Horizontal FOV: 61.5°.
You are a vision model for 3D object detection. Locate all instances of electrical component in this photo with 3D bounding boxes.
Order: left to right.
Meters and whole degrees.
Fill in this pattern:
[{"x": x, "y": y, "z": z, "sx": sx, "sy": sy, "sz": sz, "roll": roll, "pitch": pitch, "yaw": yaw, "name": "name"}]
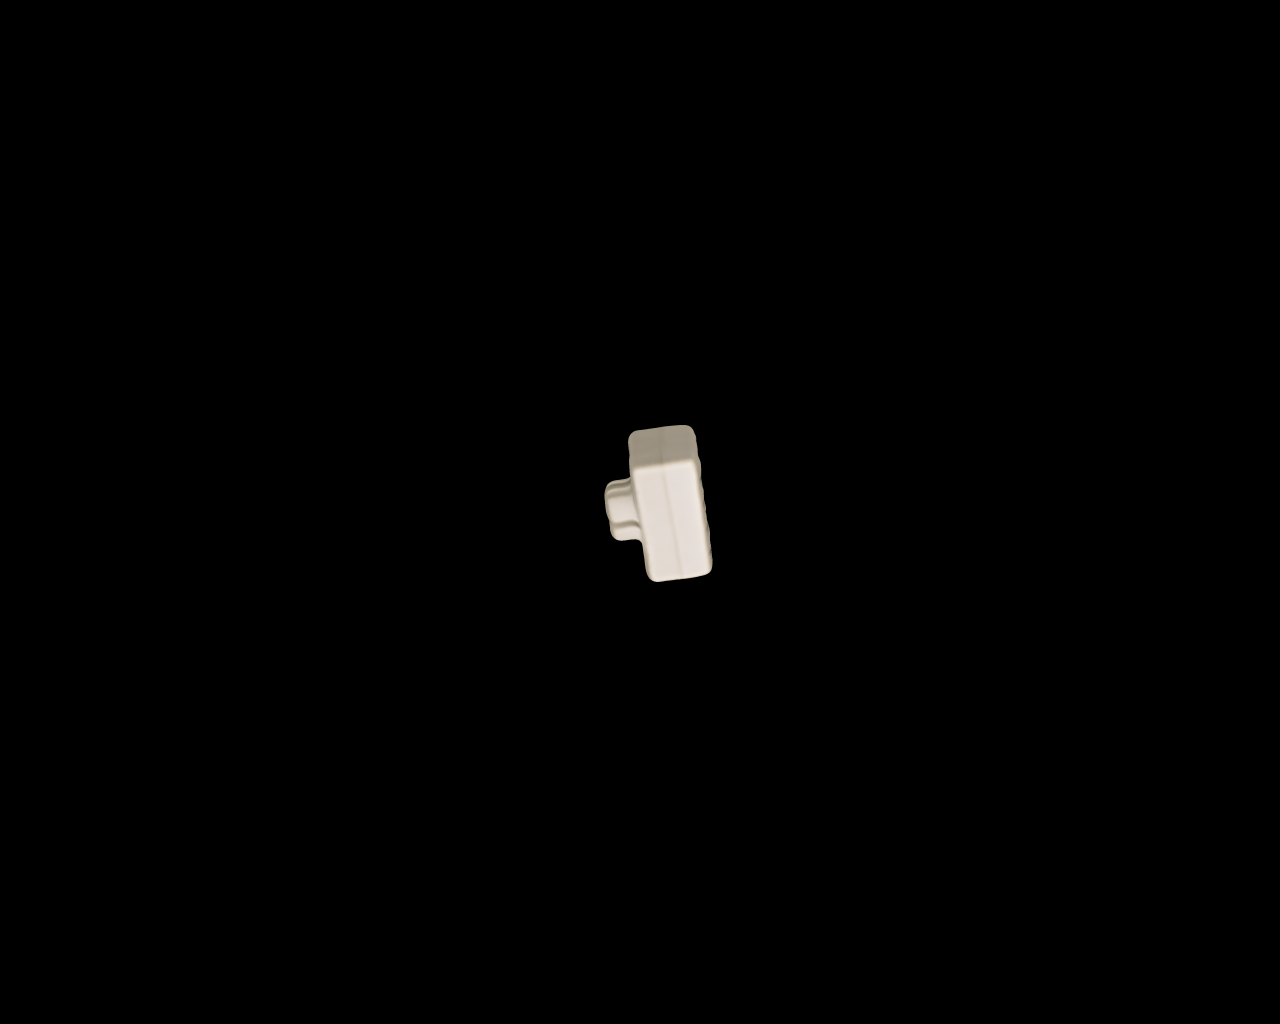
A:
[{"x": 0.001, "y": -0.003, "z": 0.650, "sx": 0.076, "sy": 0.083, "sz": 0.047, "roll": -7, "pitch": 32, "yaw": 5, "name": "electrical component"}]
